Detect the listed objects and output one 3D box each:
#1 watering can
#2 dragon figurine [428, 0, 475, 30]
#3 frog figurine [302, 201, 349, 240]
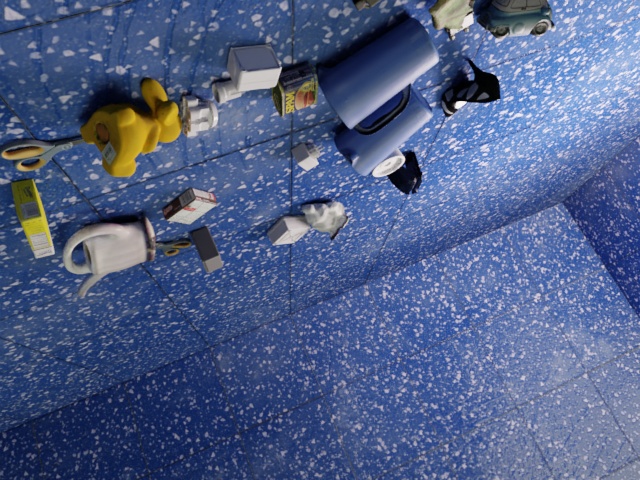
[{"bbox_3d":[-0.543,0.043,1.340,0.226,0.105,0.340,-16,158,-28],"label":"watering can"},{"bbox_3d":[0.316,-0.496,0.990,0.411,0.124,0.239,-2,162,-37],"label":"dragon figurine"},{"bbox_3d":[0.005,-0.088,1.745,0.158,0.125,0.135,27,146,-20],"label":"frog figurine"}]
